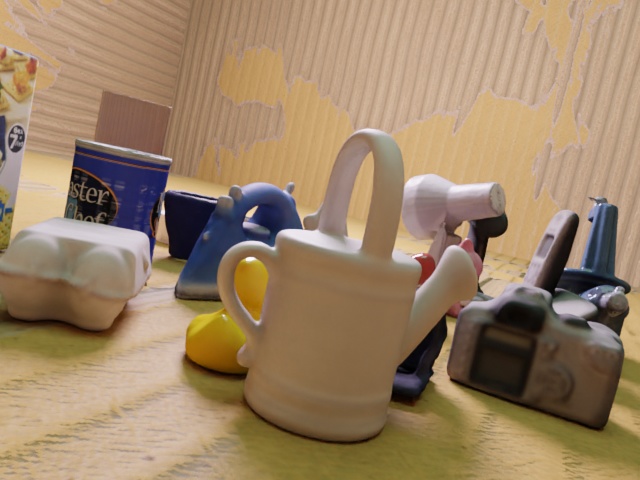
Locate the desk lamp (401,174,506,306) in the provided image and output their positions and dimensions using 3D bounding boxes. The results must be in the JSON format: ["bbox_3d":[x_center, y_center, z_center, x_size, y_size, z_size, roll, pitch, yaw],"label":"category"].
[{"bbox_3d":[0.234,-0.006,1.012,0.118,0.213,0.202,7,9,-45],"label":"desk lamp"}]

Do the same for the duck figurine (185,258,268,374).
[{"bbox_3d":[-0.062,0.053,0.456,0.077,0.086,0.105,14,6,9],"label":"duck figurine"}]

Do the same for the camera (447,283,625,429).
[{"bbox_3d":[0.210,0.096,0.555,0.142,0.101,0.137,15,7,22],"label":"camera"}]

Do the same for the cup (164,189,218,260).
[{"bbox_3d":[-0.188,-0.020,0.831,0.092,0.095,0.117,10,6,-22],"label":"cup"}]

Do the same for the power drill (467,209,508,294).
[{"bbox_3d":[0.299,0.000,1.112,0.075,0.208,0.229,13,6,1],"label":"power drill"}]

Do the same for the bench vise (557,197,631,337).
[{"bbox_3d":[0.394,0.050,0.796,0.121,0.220,0.207,11,6,-10],"label":"bench vise"}]

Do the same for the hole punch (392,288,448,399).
[{"bbox_3d":[0.053,0.072,0.494,0.108,0.091,0.101,15,6,18],"label":"hole punch"}]

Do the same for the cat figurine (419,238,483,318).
[{"bbox_3d":[0.190,0.051,0.853,0.128,0.118,0.067,10,7,-26],"label":"cat figurine"}]

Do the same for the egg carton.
[{"bbox_3d":[-0.204,0.025,0.495,0.107,0.069,0.150,11,6,-13],"label":"egg carton"}]

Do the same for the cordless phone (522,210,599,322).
[{"bbox_3d":[0.283,0.054,0.694,0.094,0.185,0.147,12,6,-3],"label":"cordless phone"}]

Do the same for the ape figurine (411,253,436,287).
[{"bbox_3d":[0.124,0.061,0.744,0.076,0.092,0.078,13,6,5],"label":"ape figurine"}]

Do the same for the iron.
[{"bbox_3d":[-0.090,-0.010,0.715,0.118,0.141,0.259,14,6,17],"label":"iron"}]

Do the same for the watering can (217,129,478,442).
[{"bbox_3d":[0.023,0.023,0.391,0.173,0.194,0.100,7,8,-40],"label":"watering can"}]

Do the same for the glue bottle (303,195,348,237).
[{"bbox_3d":[0.006,0.002,0.650,0.078,0.173,0.037,13,6,8],"label":"glue bottle"}]
